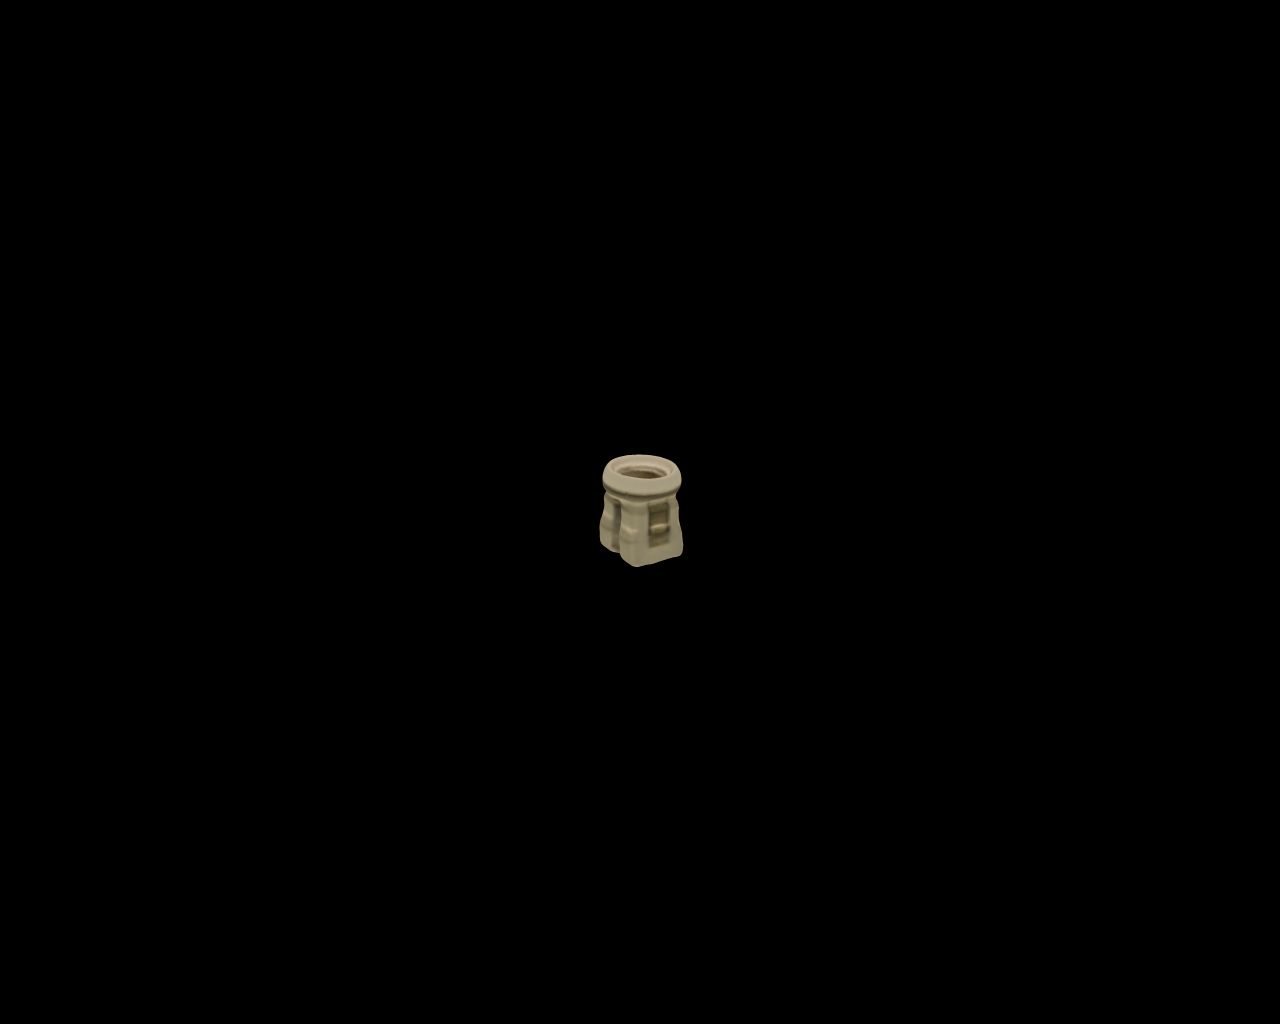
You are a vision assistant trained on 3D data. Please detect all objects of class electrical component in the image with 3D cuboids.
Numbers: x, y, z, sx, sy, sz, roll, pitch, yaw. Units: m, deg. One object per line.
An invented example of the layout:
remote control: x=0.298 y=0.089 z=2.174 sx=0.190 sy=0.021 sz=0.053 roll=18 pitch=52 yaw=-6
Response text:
electrical component: x=0.001 y=-0.003 z=0.650 sx=0.048 sy=0.055 sz=0.066 roll=-13 pitch=26 yaw=-29
